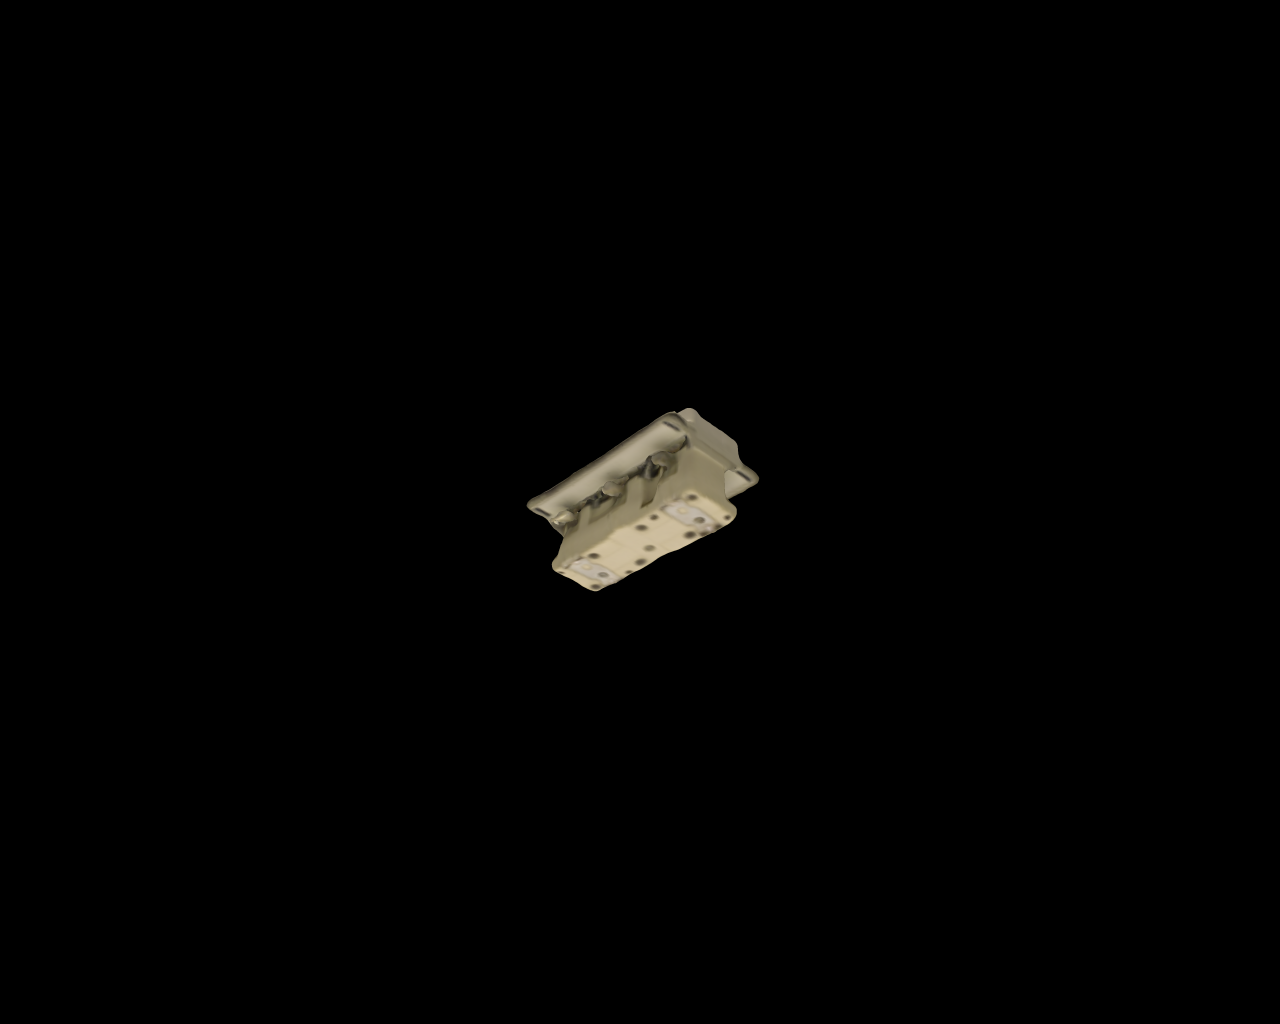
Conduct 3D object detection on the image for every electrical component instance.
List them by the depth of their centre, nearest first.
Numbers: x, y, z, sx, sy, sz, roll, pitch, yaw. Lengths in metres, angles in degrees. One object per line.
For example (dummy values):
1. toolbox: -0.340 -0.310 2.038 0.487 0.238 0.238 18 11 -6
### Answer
1. electrical component: 0.001 -0.003 0.650 0.121 0.063 0.078 -29 -46 33
